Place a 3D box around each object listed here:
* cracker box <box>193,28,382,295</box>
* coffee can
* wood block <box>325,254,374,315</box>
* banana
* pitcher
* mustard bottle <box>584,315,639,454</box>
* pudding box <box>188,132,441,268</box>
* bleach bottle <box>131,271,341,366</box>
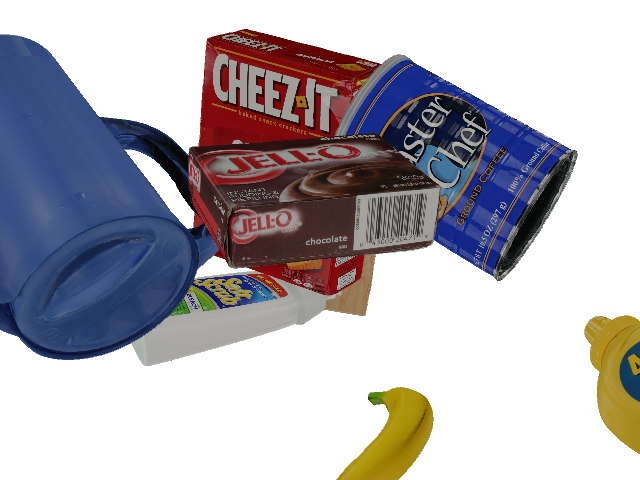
[{"bbox_3d":[-0.034,-0.073,0.999,0.164,0.214,0.072,20,27,27],"label":"cracker box"},{"bbox_3d":[0.090,-0.051,0.741,0.140,0.103,0.102,32,10,17],"label":"coffee can"},{"bbox_3d":[0.031,-0.020,1.372,0.090,0.206,0.090,9,25,4],"label":"wood block"},{"bbox_3d":[0.057,0.166,0.880,0.070,0.037,0.197,-29,7,20],"label":"banana"},{"bbox_3d":[-0.189,-0.045,0.780,0.149,0.145,0.243,25,23,-53],"label":"pitcher"},{"bbox_3d":[0.218,0.096,0.615,0.096,0.058,0.192,-19,31,-18],"label":"mustard bottle"},{"bbox_3d":[-0.006,-0.024,0.561,0.113,0.039,0.090,-4,25,-19],"label":"pudding box"},{"bbox_3d":[-0.098,0.073,1.240,0.250,0.068,0.103,-12,35,-21],"label":"bleach bottle"}]
